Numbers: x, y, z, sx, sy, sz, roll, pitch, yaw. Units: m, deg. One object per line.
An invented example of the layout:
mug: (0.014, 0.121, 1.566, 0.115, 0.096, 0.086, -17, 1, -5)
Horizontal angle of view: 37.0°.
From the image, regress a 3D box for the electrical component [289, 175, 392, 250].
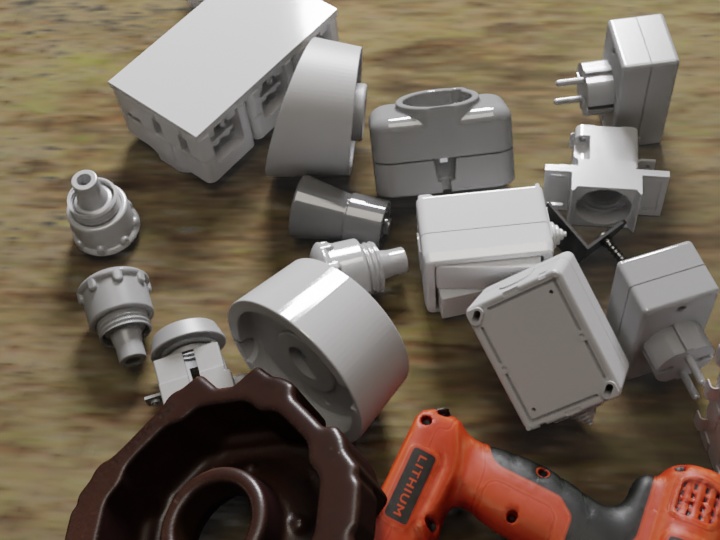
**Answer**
electrical component: (-0.011, -0.036, 0.731, 0.065, 0.044, 0.044, 13, 59, 8)

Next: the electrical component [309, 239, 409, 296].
electrical component: (0.000, 0.000, 0.704, 0.062, 0.048, 0.048, -13, 56, -11)

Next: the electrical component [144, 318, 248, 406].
electrical component: (-0.103, 0.064, 0.670, 0.066, 0.048, 0.055, -17, 65, -6)

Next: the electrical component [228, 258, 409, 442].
electrical component: (-0.019, 0.043, 0.642, 0.108, 0.108, 0.060, 34, 60, 24)

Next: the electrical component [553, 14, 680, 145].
electrical component: (0.173, -0.128, 0.748, 0.076, 0.083, 0.047, -7, 56, 1)

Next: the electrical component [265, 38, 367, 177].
electrical component: (-0.029, -0.111, 0.749, 0.064, 0.099, 0.099, 6, 57, 1)

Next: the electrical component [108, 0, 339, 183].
electrical component: (-0.095, -0.144, 0.795, 0.089, 0.061, 0.150, 33, 65, 23)

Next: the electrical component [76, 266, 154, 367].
electrical component: (-0.154, 0.032, 0.697, 0.048, 0.048, 0.062, -18, 64, -7)

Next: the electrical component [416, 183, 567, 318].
electrical component: (0.086, -0.011, 0.692, 0.096, 0.061, 0.061, -6, 57, 1)

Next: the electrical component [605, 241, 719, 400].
electrical component: (0.184, 0.040, 0.636, 0.047, 0.083, 0.075, -17, 57, -6)

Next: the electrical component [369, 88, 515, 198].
electrical component: (0.055, -0.089, 0.736, 0.095, 0.059, 0.053, -6, 21, 1)

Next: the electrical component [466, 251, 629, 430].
electrical component: (0.115, 0.045, 0.634, 0.062, 0.061, 0.096, -26, 94, 24)

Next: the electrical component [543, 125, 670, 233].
electrical component: (0.166, -0.064, 0.732, 0.081, 0.042, 0.063, 4, 54, 7)

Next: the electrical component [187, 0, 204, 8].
electrical component: (-0.110, -0.234, 0.866, 0.055, 0.045, 0.045, 1, 57, 5)

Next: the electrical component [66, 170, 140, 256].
electrical component: (-0.180, -0.043, 0.736, 0.048, 0.062, 0.048, -2, 57, 4)

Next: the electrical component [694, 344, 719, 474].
electrical component: (0.226, 0.077, 0.586, 0.063, 0.121, 0.078, -10, 57, 2)
